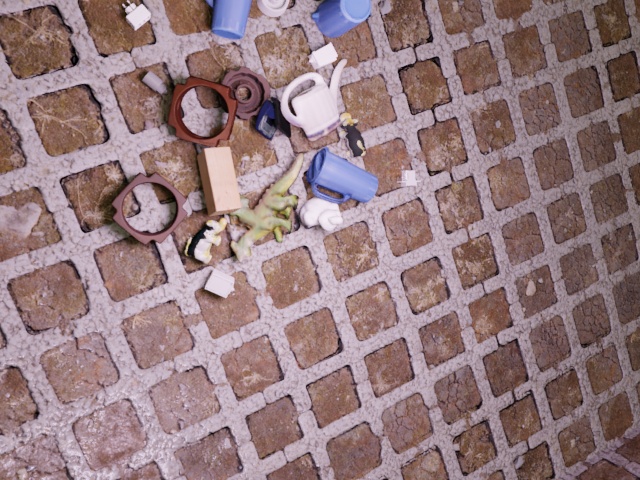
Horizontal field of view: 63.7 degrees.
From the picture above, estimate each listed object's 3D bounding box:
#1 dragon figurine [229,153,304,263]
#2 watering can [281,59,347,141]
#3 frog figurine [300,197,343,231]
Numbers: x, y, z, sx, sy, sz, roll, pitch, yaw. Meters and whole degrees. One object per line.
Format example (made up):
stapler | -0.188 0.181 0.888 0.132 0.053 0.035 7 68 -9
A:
dragon figurine | -0.206 -0.121 1.763 0.242 0.411 0.122 12 -2 -12
watering can | 0.011 -0.487 1.805 0.353 0.221 0.104 -38 24 -30
frog figurine | 0.005 -0.091 1.803 0.138 0.122 0.160 -13 8 -17
